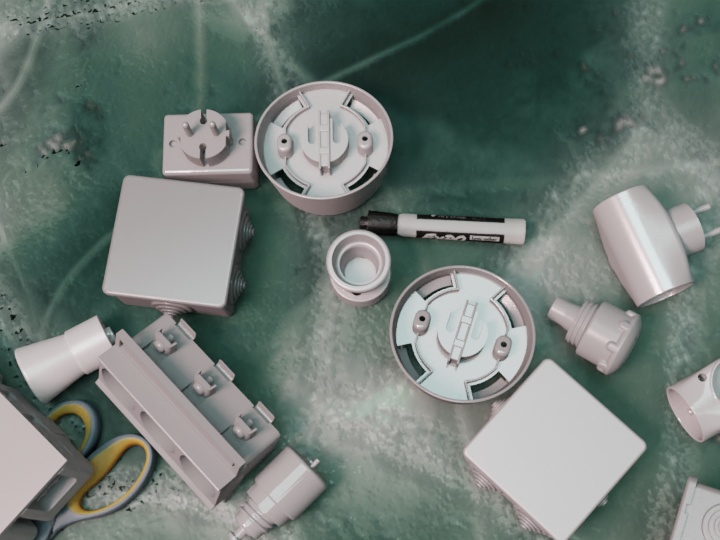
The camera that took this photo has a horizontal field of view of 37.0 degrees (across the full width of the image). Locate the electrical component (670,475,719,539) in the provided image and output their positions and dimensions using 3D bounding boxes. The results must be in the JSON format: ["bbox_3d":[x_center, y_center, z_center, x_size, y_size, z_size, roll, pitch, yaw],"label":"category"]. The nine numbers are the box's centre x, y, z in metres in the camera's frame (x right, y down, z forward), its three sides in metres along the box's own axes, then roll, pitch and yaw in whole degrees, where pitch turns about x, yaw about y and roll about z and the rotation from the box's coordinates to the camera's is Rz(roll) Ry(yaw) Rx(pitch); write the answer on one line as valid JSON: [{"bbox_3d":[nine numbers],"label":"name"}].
[{"bbox_3d":[0.221,0.186,0.687,0.048,0.099,0.099,16,77,19],"label":"electrical component"}]

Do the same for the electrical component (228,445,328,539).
[{"bbox_3d":[-0.058,0.156,0.734,0.078,0.040,0.040,-44,78,-8],"label":"electrical component"}]

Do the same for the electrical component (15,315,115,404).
[{"bbox_3d":[-0.205,0.061,0.763,0.065,0.044,0.044,-28,76,-10],"label":"electrical component"}]

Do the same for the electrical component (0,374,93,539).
[{"bbox_3d":[-0.285,0.111,0.733,0.186,0.060,0.105,40,83,17],"label":"electrical component"}]

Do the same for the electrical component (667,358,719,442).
[{"bbox_3d":[0.264,0.096,0.734,0.077,0.044,0.079,-28,76,-5],"label":"electrical component"}]

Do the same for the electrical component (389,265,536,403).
[{"bbox_3d":[0.070,0.046,0.744,0.099,0.064,0.099,0,76,2],"label":"electrical component"}]

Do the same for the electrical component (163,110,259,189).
[{"bbox_3d":[-0.110,-0.092,0.779,0.066,0.076,0.047,-1,76,2],"label":"electrical component"}]

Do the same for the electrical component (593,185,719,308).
[{"bbox_3d":[0.218,-0.023,0.766,0.079,0.044,0.077,-21,76,-3],"label":"electrical component"}]

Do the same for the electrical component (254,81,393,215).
[{"bbox_3d":[-0.025,-0.089,0.782,0.099,0.064,0.099,-1,76,2],"label":"electrical component"}]

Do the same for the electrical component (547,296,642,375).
[{"bbox_3d":[0.162,0.041,0.753,0.062,0.048,0.048,29,79,16],"label":"electrical component"}]

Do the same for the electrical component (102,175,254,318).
[{"bbox_3d":[-0.129,-0.015,0.775,0.100,0.048,0.099,7,76,4],"label":"electrical component"}]

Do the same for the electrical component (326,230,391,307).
[{"bbox_3d":[0.000,0.000,0.763,0.045,0.055,0.045,-1,76,2],"label":"electrical component"}]

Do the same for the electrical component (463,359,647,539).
[{"bbox_3d":[0.129,0.123,0.730,0.100,0.048,0.099,42,81,11],"label":"electrical component"}]

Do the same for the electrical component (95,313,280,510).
[{"bbox_3d":[-0.117,0.094,0.738,0.121,0.078,0.063,45,60,12],"label":"electrical component"}]
